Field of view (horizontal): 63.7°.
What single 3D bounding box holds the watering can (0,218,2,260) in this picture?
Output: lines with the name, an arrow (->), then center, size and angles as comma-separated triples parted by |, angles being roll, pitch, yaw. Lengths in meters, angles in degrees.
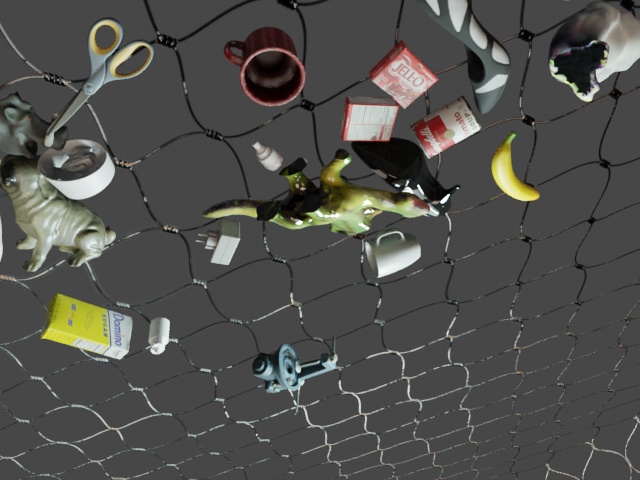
watering can -> -0.550, -0.051, 0.770 | 0.104, 0.228, 0.339 | -14, 138, -25

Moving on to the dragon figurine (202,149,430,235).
dragon figurine -> 0.003, -0.049, 0.970 | 0.408, 0.124, 0.239 | -8, 154, 32

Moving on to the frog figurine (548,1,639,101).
frog figurine -> 0.446, -0.315, 0.818 | 0.161, 0.124, 0.134 | -43, 129, -19
